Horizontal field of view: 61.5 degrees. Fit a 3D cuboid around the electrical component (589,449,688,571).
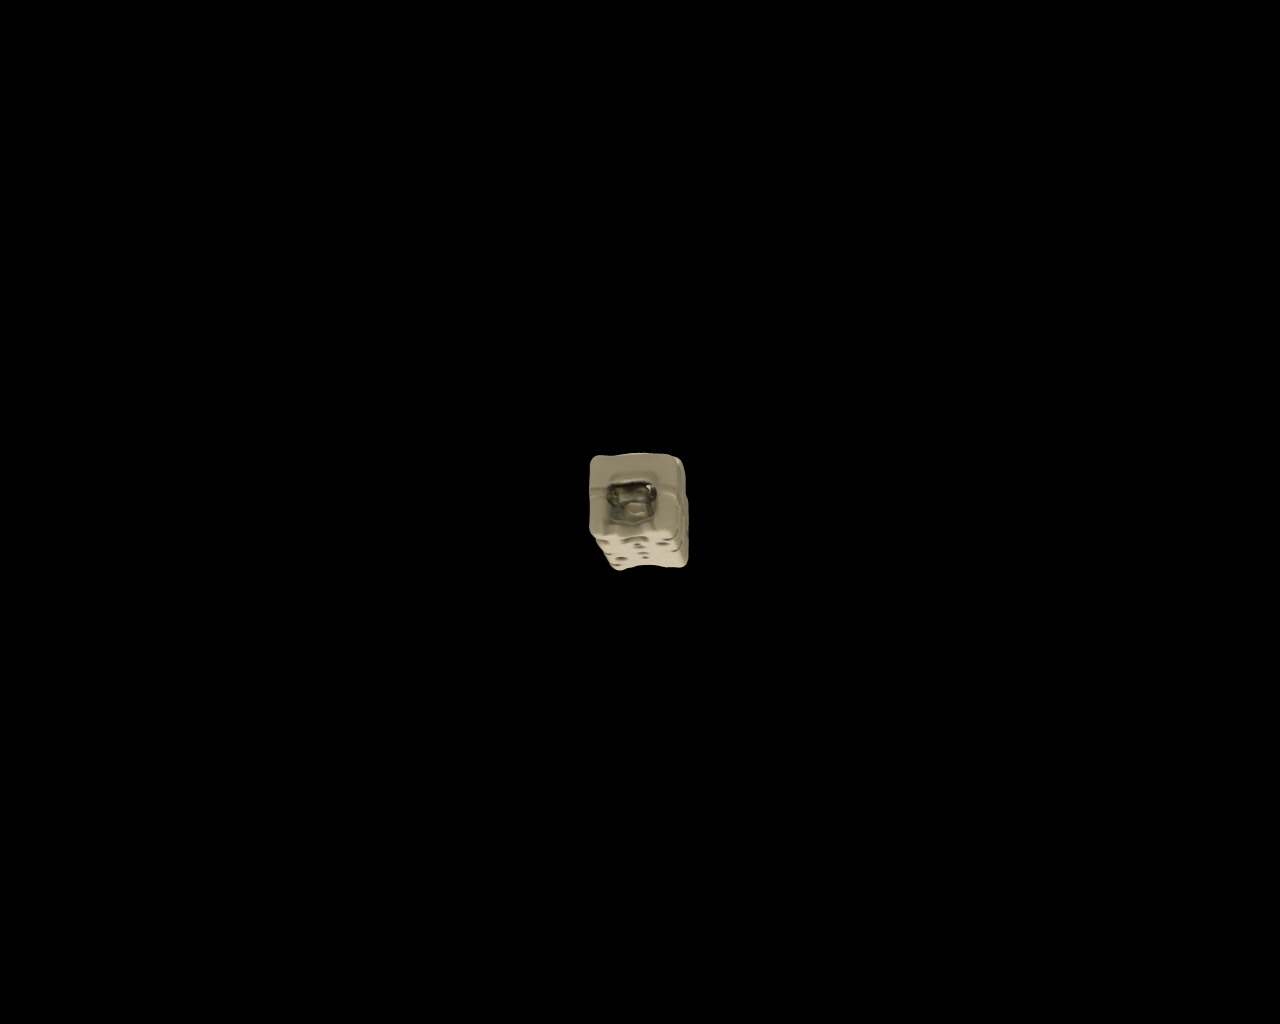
[{"bbox_3d":[0.001,-0.003,0.650,0.050,0.056,0.089,-2,-18,7],"label":"electrical component"}]
